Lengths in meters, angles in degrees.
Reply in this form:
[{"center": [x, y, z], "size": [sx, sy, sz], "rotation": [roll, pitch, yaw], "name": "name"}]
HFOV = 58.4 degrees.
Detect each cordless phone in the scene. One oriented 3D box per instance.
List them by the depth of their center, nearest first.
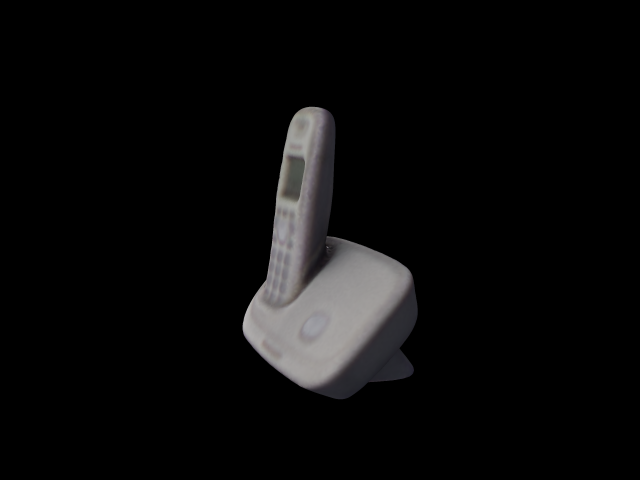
[{"center": [0.004, 0.001, 0.400], "size": [0.094, 0.185, 0.147], "rotation": [-8, 15, -30], "name": "cordless phone"}]
